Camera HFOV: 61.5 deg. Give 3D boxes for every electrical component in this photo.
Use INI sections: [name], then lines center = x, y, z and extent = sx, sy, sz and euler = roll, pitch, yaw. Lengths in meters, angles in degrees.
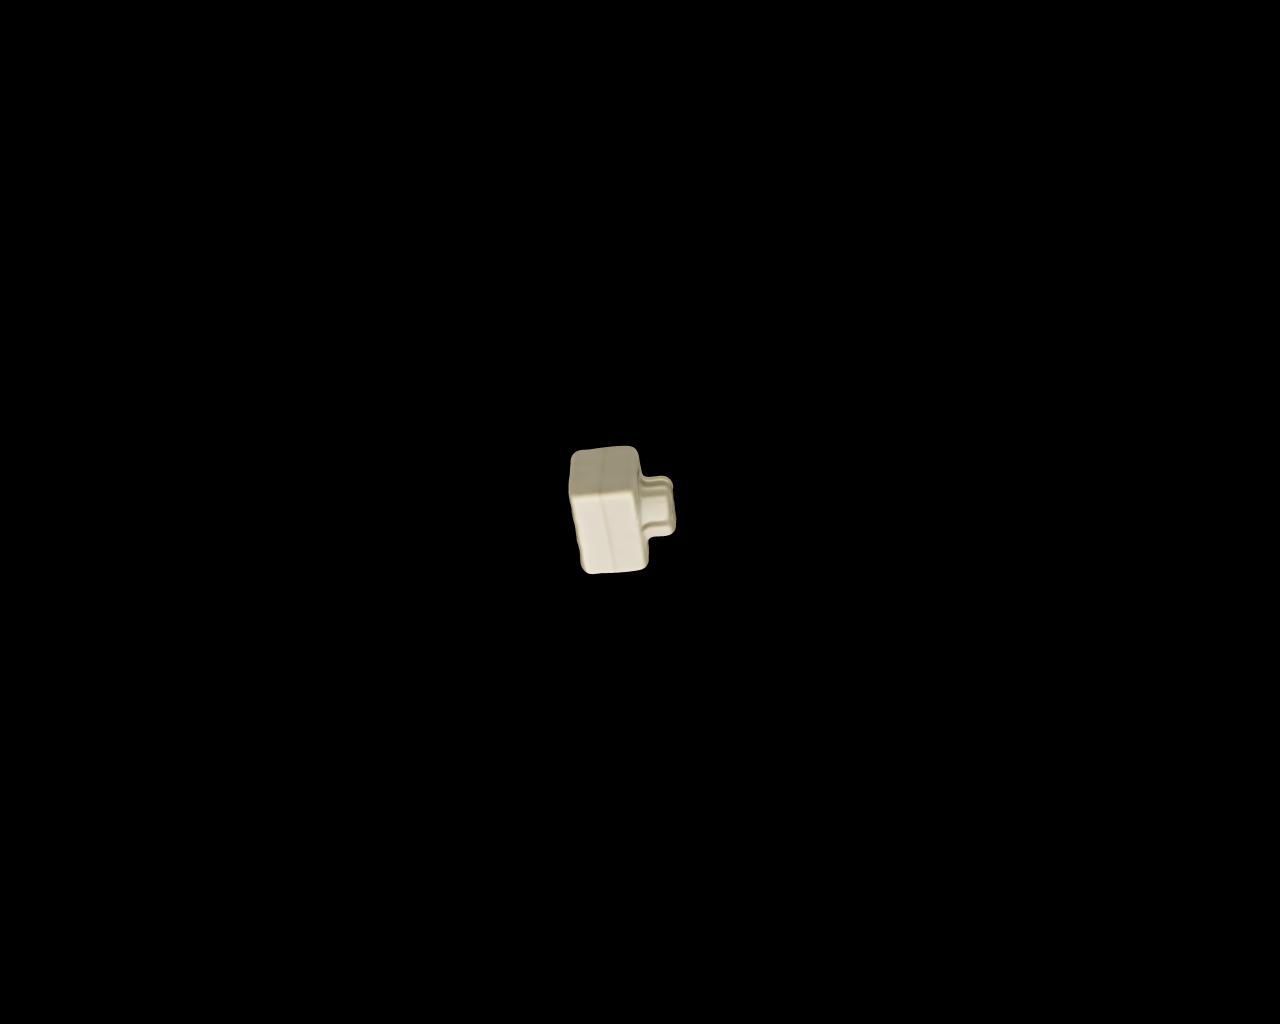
[electrical component]
center = 0.001, -0.003, 0.650
extent = 0.077, 0.065, 0.047
euler = -5, 39, 5
